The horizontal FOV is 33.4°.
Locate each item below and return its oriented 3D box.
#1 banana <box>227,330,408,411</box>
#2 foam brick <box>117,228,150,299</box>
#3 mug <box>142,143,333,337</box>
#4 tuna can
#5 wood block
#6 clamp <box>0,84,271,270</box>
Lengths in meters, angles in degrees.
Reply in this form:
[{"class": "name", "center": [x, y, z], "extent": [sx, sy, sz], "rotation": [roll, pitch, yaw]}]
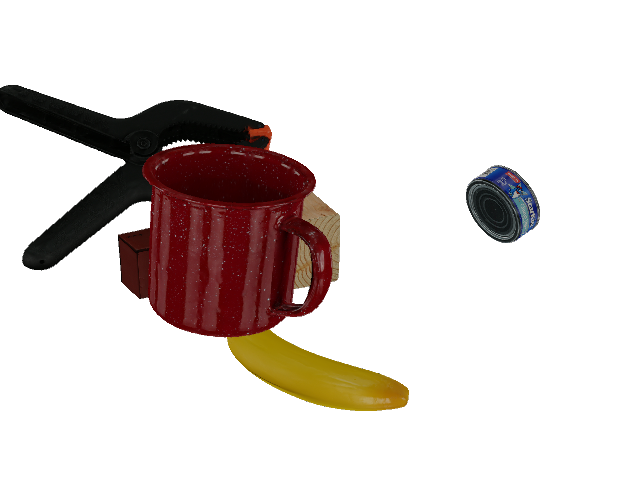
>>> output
[{"class": "banana", "center": [-0.018, 0.094, 0.850], "extent": [0.069, 0.037, 0.198], "rotation": [-25, 33, -32]}, {"class": "foam brick", "center": [-0.153, 0.018, 1.049], "extent": [0.078, 0.051, 0.053], "rotation": [-13, 23, -28]}, {"class": "mug", "center": [-0.043, 0.004, 0.581], "extent": [0.117, 0.081, 0.093], "rotation": [20, 27, 29]}, {"class": "tuna can", "center": [0.206, -0.040, 1.215], "extent": [0.033, 0.086, 0.086], "rotation": [-33, 15, -25]}, {"class": "wood block", "center": [-0.059, -0.022, 1.347], "extent": [0.090, 0.090, 0.206], "rotation": [-10, 26, -22]}, {"class": "clamp", "center": [-0.138, -0.054, 0.809], "extent": [0.209, 0.164, 0.036], "rotation": [-3, -31, -13]}]
